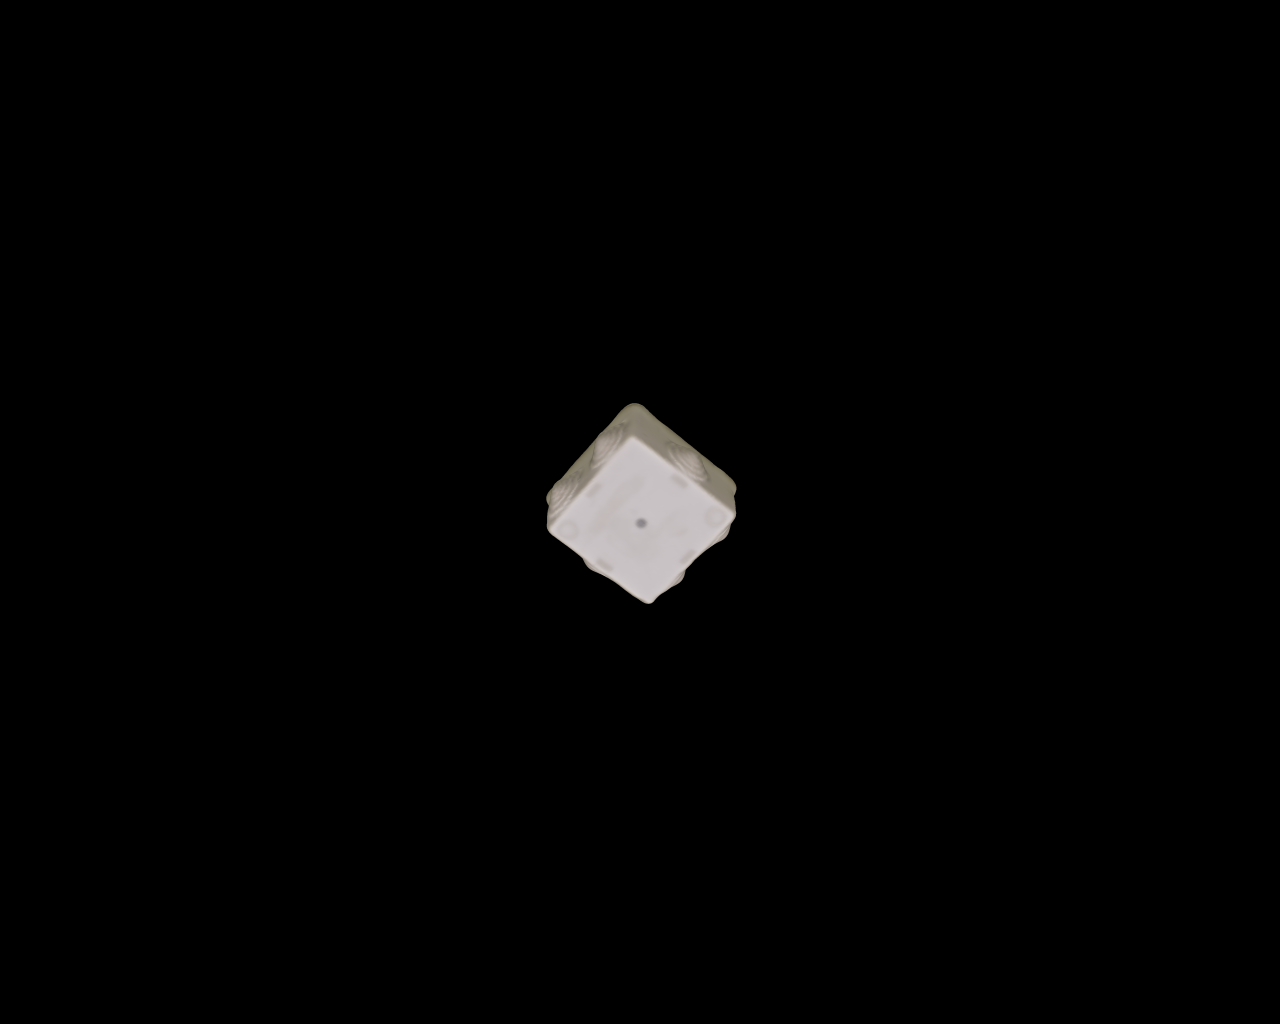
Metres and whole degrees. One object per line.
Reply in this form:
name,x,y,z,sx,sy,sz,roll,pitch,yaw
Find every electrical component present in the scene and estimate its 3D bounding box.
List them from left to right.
electrical component,0.001,-0.003,0.650,0.099,0.099,0.048,38,20,-16
